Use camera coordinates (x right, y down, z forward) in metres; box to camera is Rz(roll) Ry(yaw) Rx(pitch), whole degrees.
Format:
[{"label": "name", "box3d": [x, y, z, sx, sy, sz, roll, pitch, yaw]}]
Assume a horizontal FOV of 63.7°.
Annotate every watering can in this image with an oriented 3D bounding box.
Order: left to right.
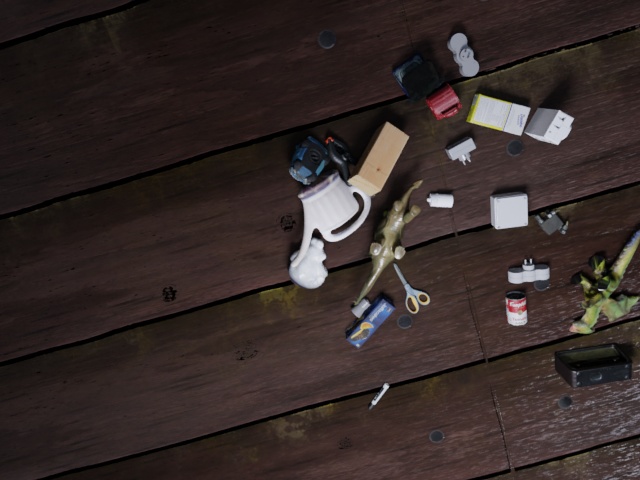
[{"label": "watering can", "box3d": [0.005, -0.084, 1.667, 0.350, 0.104, 0.222, -36, 105, -12]}]

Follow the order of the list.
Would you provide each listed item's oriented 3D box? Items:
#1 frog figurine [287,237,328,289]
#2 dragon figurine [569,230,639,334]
[{"label": "frog figurine", "box3d": [-0.030, 0.078, 1.721, 0.138, 0.124, 0.157, 37, 114, 9]}, {"label": "dragon figurine", "box3d": [1.021, 0.173, 1.796, 0.240, 0.124, 0.407, 36, 104, -28]}]
